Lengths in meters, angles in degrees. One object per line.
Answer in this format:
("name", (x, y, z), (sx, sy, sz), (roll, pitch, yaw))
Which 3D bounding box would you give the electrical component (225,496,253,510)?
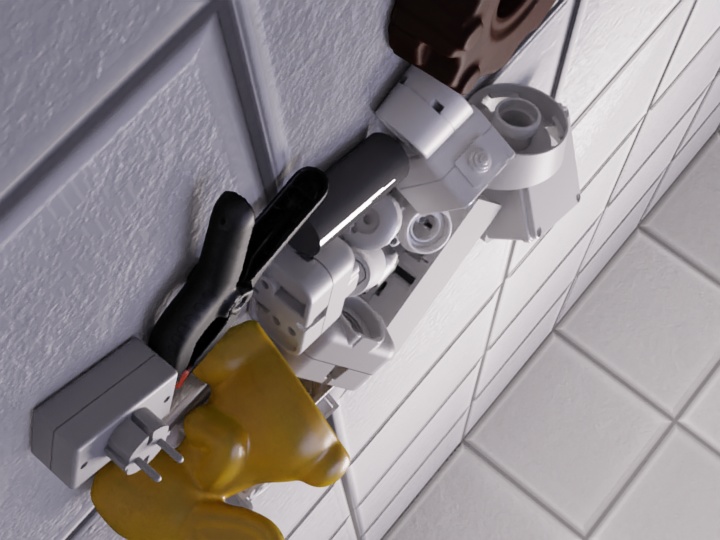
("electrical component", (-0.140, 0.238, 1.019), (0.078, 0.058, 0.057), (-31, 152, -55))

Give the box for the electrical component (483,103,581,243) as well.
("electrical component", (0.164, -0.097, 1.056), (0.109, 0.056, 0.108), (-37, 122, -45))

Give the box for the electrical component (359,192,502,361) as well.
("electrical component", (0.043, -0.004, 0.995), (0.186, 0.060, 0.105), (-55, 165, 11))

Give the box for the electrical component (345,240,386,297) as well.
("electrical component", (-0.005, -0.001, 0.854), (0.044, 0.044, 0.065), (-55, 179, 12))

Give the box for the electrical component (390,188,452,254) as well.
("electrical component", (0.047, -0.043, 0.900), (0.048, 0.055, 0.066), (25, 102, -29))

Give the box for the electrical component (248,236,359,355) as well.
("electrical component", (-0.041, 0.010, 0.789), (0.059, 0.054, 0.095), (-43, 163, -31))

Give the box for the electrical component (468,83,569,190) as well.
("electrical component", (0.130, -0.114, 0.936), (0.099, 0.099, 0.064), (-43, 156, -32))

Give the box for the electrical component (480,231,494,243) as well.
("electrical component", (0.142, -0.073, 1.145), (0.080, 0.051, 0.080), (-48, 165, -18))

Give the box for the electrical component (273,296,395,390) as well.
("electrical component", (-0.020, 0.055, 0.882), (0.059, 0.053, 0.095), (-44, 141, 23))

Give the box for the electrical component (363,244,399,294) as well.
("electrical component", (0.000, 0.000, 0.909), (0.062, 0.043, 0.043), (-48, 165, -10))

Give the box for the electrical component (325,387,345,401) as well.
("electrical component", (-0.025, 0.094, 1.052), (0.079, 0.043, 0.077), (-39, 161, -40))

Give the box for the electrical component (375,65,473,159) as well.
("electrical component", (0.044, -0.112, 0.761), (0.047, 0.055, 0.055), (-49, 165, 3))

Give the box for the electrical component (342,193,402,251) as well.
("electrical component", (0.013, -0.042, 0.851), (0.048, 0.048, 0.062), (-56, 171, 15))

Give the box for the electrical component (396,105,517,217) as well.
("electrical component", (0.067, -0.085, 0.820), (0.061, 0.061, 0.096), (-47, -165, -17))

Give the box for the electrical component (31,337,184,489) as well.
("electrical component", (-0.141, 0.097, 0.650), (0.083, 0.076, 0.047), (-39, 160, -39))

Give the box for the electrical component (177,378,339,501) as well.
("electrical component", (-0.087, 0.124, 0.893), (0.121, 0.078, 0.063), (-41, -176, -35))

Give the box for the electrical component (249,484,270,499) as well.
("electrical component", (-0.102, 0.179, 1.014), (0.055, 0.047, 0.055), (-47, 164, -17))
